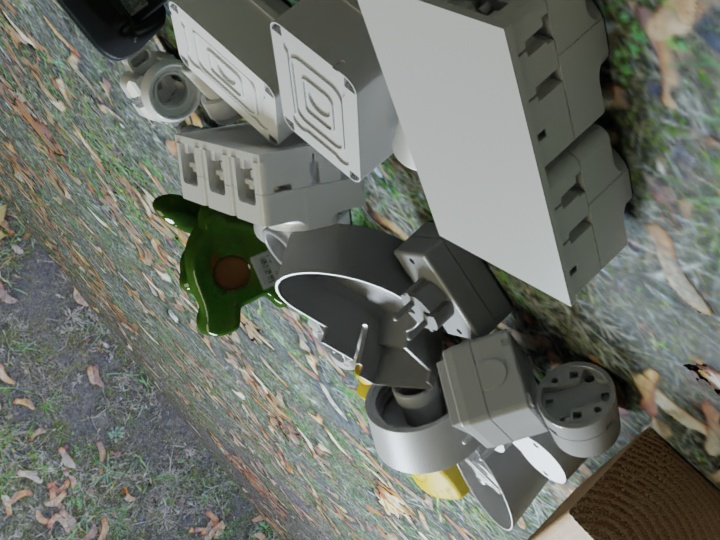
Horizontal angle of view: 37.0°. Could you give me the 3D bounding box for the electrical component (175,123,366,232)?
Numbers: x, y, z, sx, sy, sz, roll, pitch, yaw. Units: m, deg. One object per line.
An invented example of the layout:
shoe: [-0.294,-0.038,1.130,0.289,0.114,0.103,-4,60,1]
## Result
electrical component: [-0.073,-0.076,0.848,0.150,0.089,0.061,20,120,55]

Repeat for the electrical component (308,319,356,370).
electrical component: [-0.026,0.055,1.105,0.079,0.044,0.077,38,159,28]

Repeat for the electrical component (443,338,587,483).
electrical component: [0.115,0.122,0.873,0.138,0.074,0.052,43,161,15]

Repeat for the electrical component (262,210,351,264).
electrical component: [-0.046,-0.032,0.951,0.054,0.059,0.095,41,160,22]

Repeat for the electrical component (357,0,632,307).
electrical component: [0.077,-0.081,0.571,0.105,0.060,0.186,32,155,41]

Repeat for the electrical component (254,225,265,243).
electrical component: [-0.082,-0.056,1.004,0.045,0.045,0.055,39,159,25]

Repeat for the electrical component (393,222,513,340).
electrical component: [0.056,0.020,0.796,0.083,0.076,0.047,55,161,-20]

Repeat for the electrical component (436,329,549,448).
electrical component: [0.102,0.093,0.807,0.096,0.061,0.061,46,-152,-61]

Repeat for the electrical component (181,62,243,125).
electrical component: [-0.114,-0.153,0.883,0.045,0.045,0.055,25,151,50]

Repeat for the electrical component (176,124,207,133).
electrical component: [-0.150,-0.119,1.041,0.078,0.040,0.040,37,158,31]

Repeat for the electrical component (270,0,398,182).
electrical component: [-0.007,-0.121,0.686,0.078,0.057,0.113,41,160,20]

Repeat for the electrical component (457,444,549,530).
electrical component: [0.123,0.180,0.986,0.099,0.064,0.099,42,161,18]

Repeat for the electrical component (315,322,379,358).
electrical component: [-0.003,0.042,1.003,0.095,0.059,0.053,39,159,26]

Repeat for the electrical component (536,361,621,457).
electrical component: [0.158,0.101,0.767,0.055,0.055,0.047,32,159,40]

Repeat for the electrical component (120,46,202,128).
electrical component: [-0.180,-0.167,0.987,0.057,0.058,0.078,27,153,54]

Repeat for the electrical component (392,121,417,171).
electrical component: [0.042,-0.096,0.654,0.044,0.044,0.065,40,155,25]

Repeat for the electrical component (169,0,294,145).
electrical component: [-0.076,-0.156,0.771,0.113,0.057,0.078,43,161,16]

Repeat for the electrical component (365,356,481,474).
electrical component: [0.056,0.121,0.960,0.108,0.108,0.060,26,146,48]
